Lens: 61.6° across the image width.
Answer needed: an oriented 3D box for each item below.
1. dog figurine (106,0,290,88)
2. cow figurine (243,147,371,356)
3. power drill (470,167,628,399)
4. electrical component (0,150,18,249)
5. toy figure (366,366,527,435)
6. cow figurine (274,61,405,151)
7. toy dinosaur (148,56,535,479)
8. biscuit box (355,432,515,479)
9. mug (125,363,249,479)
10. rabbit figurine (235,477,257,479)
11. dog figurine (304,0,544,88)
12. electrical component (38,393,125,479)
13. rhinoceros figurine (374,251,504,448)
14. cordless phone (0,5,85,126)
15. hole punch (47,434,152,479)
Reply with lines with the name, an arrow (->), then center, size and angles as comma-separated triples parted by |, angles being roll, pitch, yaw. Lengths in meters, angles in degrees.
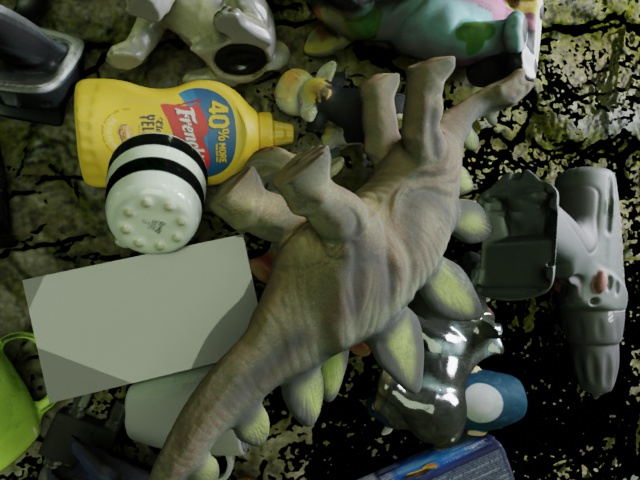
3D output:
dog figurine -> -0.113, -0.250, 0.495 | 0.172, 0.121, 0.190 | 12, 67, -40
cow figurine -> -0.001, -0.001, 0.496 | 0.194, 0.085, 0.127 | 55, 44, -16
power drill -> 0.231, 0.032, 0.506 | 0.207, 0.086, 0.232 | 13, 79, -36
electrical component -> -0.341, -0.047, 0.467 | 0.115, 0.058, 0.134 | -10, 90, -11
toy figure -> 0.124, 0.160, 0.536 | 0.154, 0.057, 0.064 | -2, 51, -7
cow figurine -> 0.037, -0.116, 0.506 | 0.167, 0.098, 0.068 | 20, 92, -8
toy dinosaur -> 0.021, 0.021, 0.392 | 0.471, 0.105, 0.198 | -41, 112, -19
biscuit box -> 0.090, 0.255, 0.524 | 0.203, 0.059, 0.062 | -20, 91, -8
mug -> -0.118, 0.164, 0.491 | 0.107, 0.081, 0.109 | 1, 94, 3
rabbit figurine -> -0.061, 0.303, 0.469 | 0.122, 0.162, 0.173 | -15, 73, 3
dog figurine -> 0.094, -0.215, 0.520 | 0.219, 0.191, 0.108 | 9, 91, 26
electrical component -> -0.220, 0.186, 0.498 | 0.063, 0.021, 0.094 | 25, 85, -8
rhinoceros figurine -> 0.116, 0.092, 0.503 | 0.112, 0.073, 0.190 | 16, 59, 14
cordless phone -> -0.278, -0.152, 0.415 | 0.147, 0.184, 0.088 | 8, 92, -9
hole punch -> -0.164, 0.230, 0.436 | 0.092, 0.142, 0.115 | -56, 132, -20
